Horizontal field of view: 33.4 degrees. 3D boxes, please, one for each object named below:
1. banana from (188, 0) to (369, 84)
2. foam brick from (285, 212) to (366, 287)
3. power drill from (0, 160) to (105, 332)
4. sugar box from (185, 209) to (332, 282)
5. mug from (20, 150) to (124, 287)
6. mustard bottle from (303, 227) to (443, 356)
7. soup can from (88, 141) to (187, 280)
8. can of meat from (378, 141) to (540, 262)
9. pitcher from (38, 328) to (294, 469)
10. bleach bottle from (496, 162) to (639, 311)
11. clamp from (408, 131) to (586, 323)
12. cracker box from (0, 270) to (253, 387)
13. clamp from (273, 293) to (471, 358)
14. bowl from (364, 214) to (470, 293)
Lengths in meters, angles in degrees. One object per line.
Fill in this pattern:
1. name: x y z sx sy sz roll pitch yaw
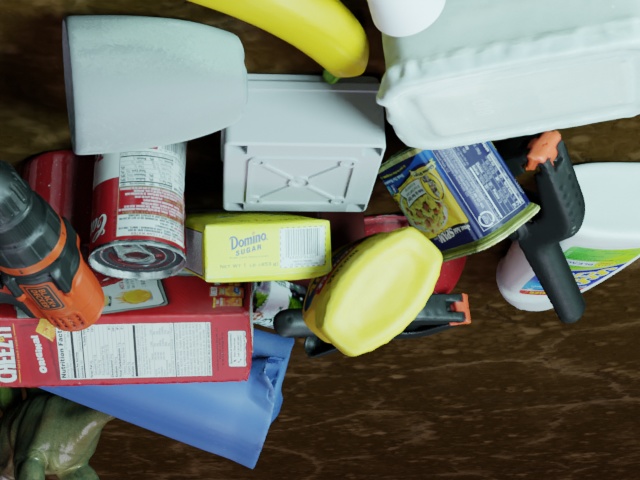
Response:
1. banana: -0.031 -0.131 0.612 0.070 0.037 0.197 -19 152 37
2. foam brick: -0.006 0.001 0.907 0.051 0.053 0.078 16 152 -37
3. power drill: -0.256 0.013 0.717 0.188 0.057 0.184 -5 147 8
4. sugar box: -0.063 0.000 0.813 0.093 0.048 0.176 -2 -173 -19
5. mug: -0.195 -0.012 0.824 0.093 0.081 0.117 9 154 -25
6. mustard bottle: 0.030 0.036 0.801 0.058 0.096 0.192 41 174 -5
7. soup can: -0.127 -0.031 0.758 0.068 0.102 0.068 -2 157 -1
8. can of meat: 0.093 -0.036 0.753 0.057 0.084 0.102 -35 -176 -22
9. pitcher: -0.155 0.130 1.047 0.243 0.149 0.145 18 -164 -1
10. bleach bottle: 0.221 0.012 0.942 0.102 0.068 0.251 1 159 -5
11. clamp: 0.157 -0.013 0.814 0.164 0.036 0.210 33 157 6
12. cracker box: -0.163 0.057 0.892 0.213 0.164 0.072 -2 112 -3
13. clamp: 0.044 0.072 0.949 0.172 0.039 0.120 -15 166 19
14. bowl: 0.064 0.033 0.985 0.162 0.055 0.162 -1 158 -1
